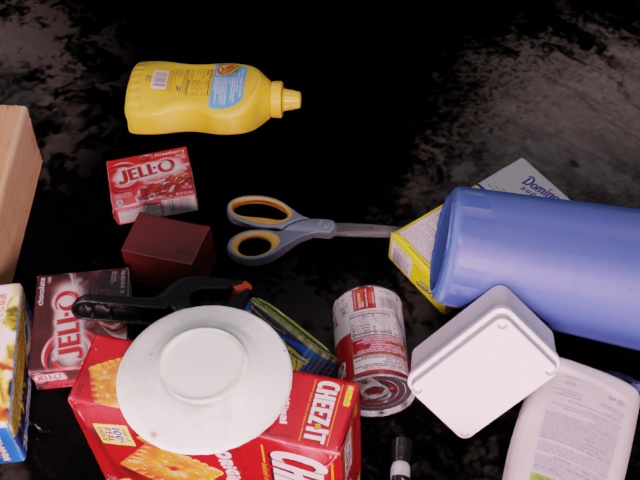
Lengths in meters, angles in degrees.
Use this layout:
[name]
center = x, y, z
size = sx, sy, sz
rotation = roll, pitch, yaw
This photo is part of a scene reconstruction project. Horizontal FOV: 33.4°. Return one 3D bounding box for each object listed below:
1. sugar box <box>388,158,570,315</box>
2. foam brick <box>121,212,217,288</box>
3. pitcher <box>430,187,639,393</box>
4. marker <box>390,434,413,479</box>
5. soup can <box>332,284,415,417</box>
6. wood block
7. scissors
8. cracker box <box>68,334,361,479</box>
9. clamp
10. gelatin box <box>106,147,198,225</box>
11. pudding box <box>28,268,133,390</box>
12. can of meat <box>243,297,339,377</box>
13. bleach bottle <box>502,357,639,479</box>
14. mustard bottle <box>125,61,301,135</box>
[sugar box]
center = 0.165, -0.006, 1.067
size = 0.176, 0.048, 0.093
rotation = -27, 56, -22
[foam brick]
center = -0.149, 0.014, 1.059
size = 0.078, 0.051, 0.053
rotation = 12, 53, 13
[pitcher]
center = 0.225, 0.035, 0.958
size = 0.243, 0.145, 0.149
rotation = 10, 45, -1
[marker]
center = 0.067, 0.219, 0.900
size = 0.020, 0.020, 0.121
rotation = 3, 50, 5
[soup can]
center = 0.047, 0.099, 0.969
size = 0.068, 0.068, 0.102
rotation = -4, 50, -1
[wood block]
center = -0.352, -0.035, 1.084
size = 0.091, 0.090, 0.206
rotation = 0, 50, 1
[scissors]
center = -0.007, 0.001, 1.087
size = 0.202, 0.016, 0.096
rotation = 15, 53, 14
[cracker box]
center = -0.078, 0.163, 0.858
size = 0.214, 0.164, 0.072
rotation = 10, 53, 11
[clamp]
center = -0.141, 0.070, 0.992
size = 0.120, 0.039, 0.171
rotation = 44, 42, 16
[gelatin box]
center = -0.179, -0.058, 1.135
size = 0.089, 0.030, 0.073
rotation = -11, 50, -7
[pudding box]
center = -0.224, 0.083, 1.012
size = 0.090, 0.039, 0.113
rotation = -5, 50, -2
[can of meat]
center = -0.045, 0.111, 0.947
size = 0.102, 0.057, 0.084
rotation = 36, 91, 29
[bleach bottle]
center = 0.182, 0.202, 0.845
size = 0.103, 0.068, 0.250
rotation = 19, 41, 16
[mustard bottle]
center = -0.117, -0.159, 1.198
size = 0.191, 0.058, 0.096
rotation = 1, 45, 4
